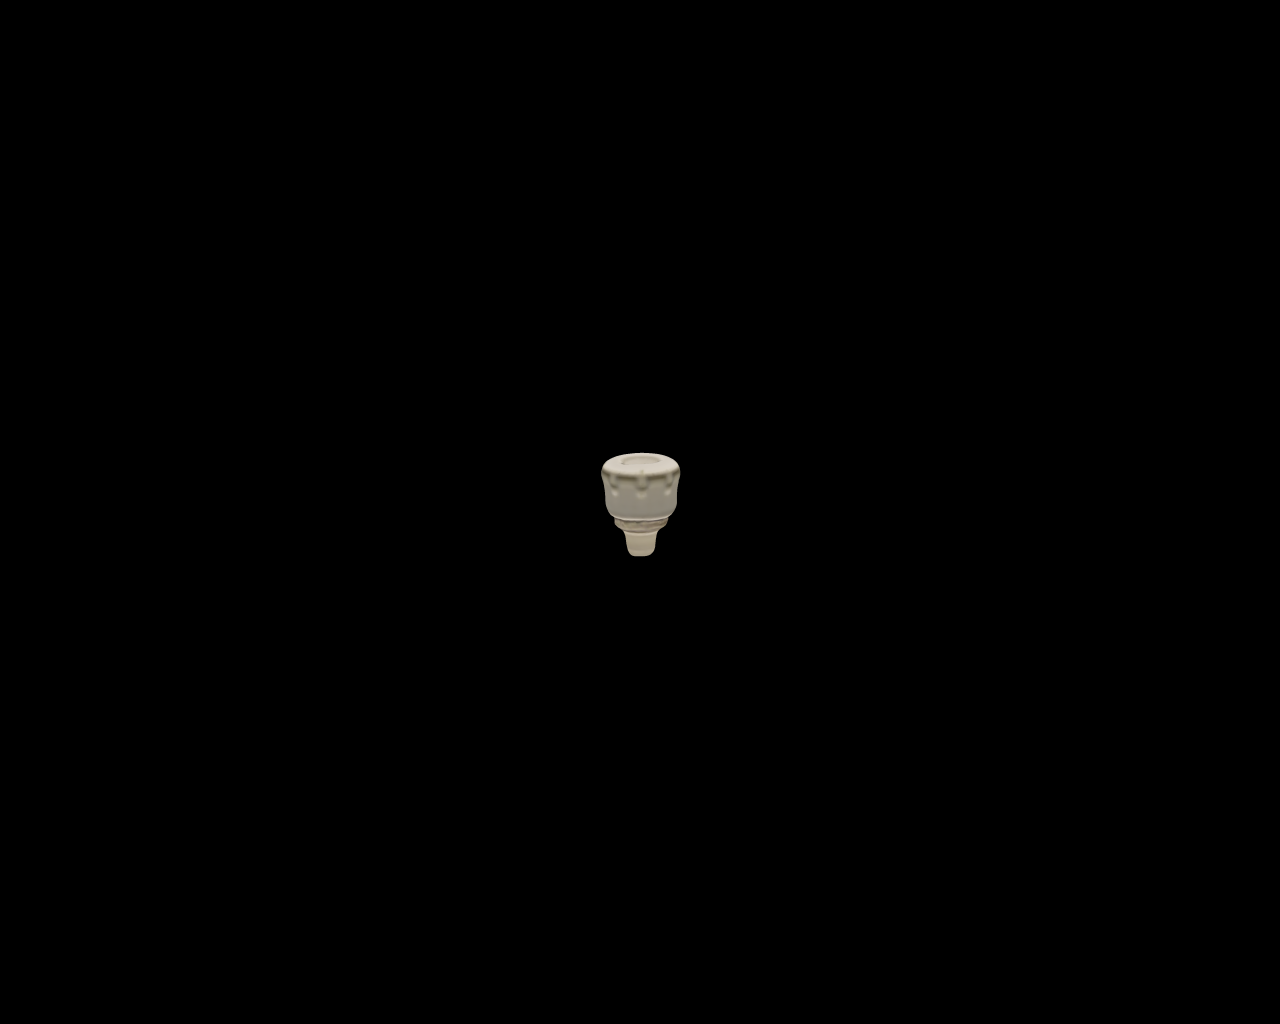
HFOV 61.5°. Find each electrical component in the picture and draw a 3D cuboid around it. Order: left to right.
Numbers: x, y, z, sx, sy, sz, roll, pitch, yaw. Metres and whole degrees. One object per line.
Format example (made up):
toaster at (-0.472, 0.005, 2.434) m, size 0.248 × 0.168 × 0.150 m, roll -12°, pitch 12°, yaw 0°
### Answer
electrical component at (0.001, -0.003, 0.650) m, size 0.048 × 0.062 × 0.048 m, roll 0°, pitch 16°, yaw 0°
